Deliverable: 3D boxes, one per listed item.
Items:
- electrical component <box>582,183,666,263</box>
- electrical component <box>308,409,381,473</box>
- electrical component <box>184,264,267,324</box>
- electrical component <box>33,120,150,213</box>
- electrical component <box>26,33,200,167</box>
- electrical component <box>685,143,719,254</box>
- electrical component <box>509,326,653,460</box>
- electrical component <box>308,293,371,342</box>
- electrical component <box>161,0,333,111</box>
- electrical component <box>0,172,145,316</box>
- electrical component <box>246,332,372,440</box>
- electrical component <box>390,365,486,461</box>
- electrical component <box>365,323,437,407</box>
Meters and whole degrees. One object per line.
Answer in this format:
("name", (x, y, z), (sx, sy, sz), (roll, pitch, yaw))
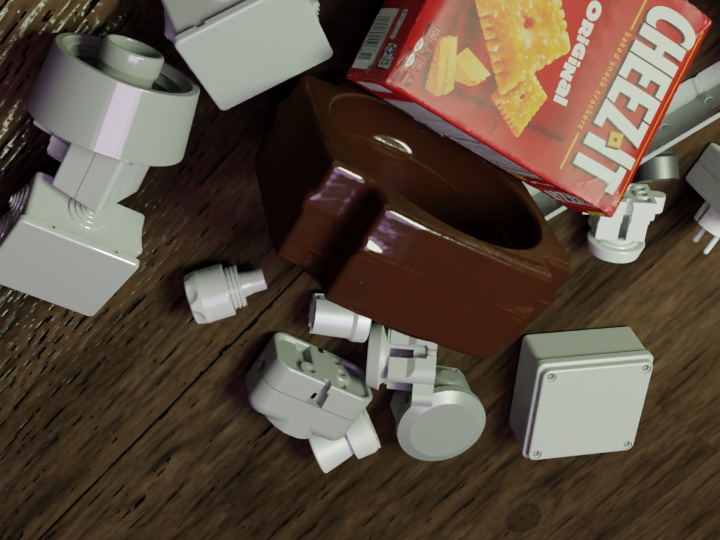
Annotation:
("electrical component", (0.215, -0.039, 0.891), (0.066, 0.048, 0.055), (3, 120, -2))
("electrical component", (-0.015, 0.150, 0.959), (0.055, 0.045, 0.045), (-23, 125, 1))
("electrical component", (-0.105, 0.015, 0.850), (0.062, 0.043, 0.043), (-17, 125, -4))
("electrical component", (-0.192, -0.086, 0.753), (0.077, 0.065, 0.047), (33, 112, 2))
("electrical component", (-0.158, -0.120, 0.712), (0.108, 0.108, 0.060), (16, 111, -23))
("electrical component", (0.302, -0.048, 0.885), (0.047, 0.083, 0.075), (20, 116, -25))
("electrical component", (0.200, 0.112, 0.981), (0.109, 0.056, 0.108), (-4, 123, -12))
("electrical component", (-0.017, 0.038, 0.889), (0.046, 0.040, 0.040), (7, 121, -12))
("electrical component", (-0.076, -0.163, 0.717), (0.100, 0.048, 0.099), (-26, 156, 4))
("electrical component", (-0.214, -0.018, 0.779), (0.100, 0.048, 0.100), (23, 141, -26))
("electrical component", (-0.046, 0.102, 0.913), (0.095, 0.053, 0.059), (26, 113, -24))
("electrical component", (0.068, 0.127, 0.961), (0.080, 0.051, 0.080), (-6, 124, -10))
("electrical component", (0.035, 0.073, 0.908), (0.057, 0.078, 0.058), (5, 162, 2))
